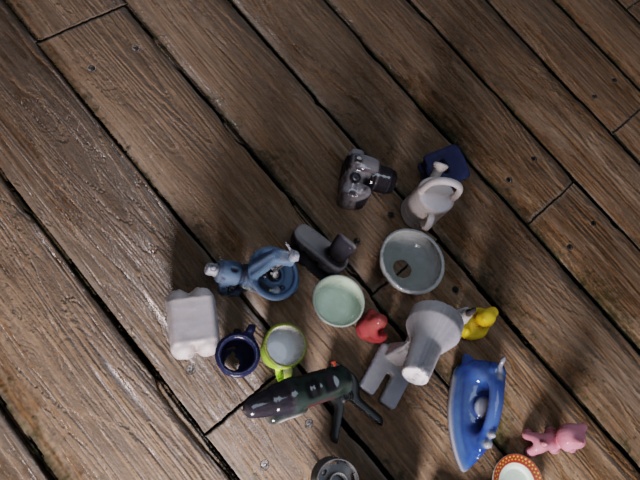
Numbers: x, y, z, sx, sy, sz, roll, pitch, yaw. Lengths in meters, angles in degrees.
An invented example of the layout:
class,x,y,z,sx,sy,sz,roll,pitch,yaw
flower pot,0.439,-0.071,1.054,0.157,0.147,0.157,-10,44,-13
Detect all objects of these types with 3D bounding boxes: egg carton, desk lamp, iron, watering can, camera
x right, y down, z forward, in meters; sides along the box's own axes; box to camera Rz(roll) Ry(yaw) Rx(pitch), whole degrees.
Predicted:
class,x,y,z,sx,sy,sz,roll,pitch,yaw
egg carton,-0.268,0.175,1.209,0.107,0.069,0.150,-7,71,-18
desk lamp,0.203,0.249,1.237,0.118,0.213,0.203,34,64,-1
iron,0.363,0.381,1.271,0.119,0.141,0.258,17,65,-9
watering can,0.279,-0.112,1.414,0.101,0.194,0.173,-3,70,-17
camera,0.123,-0.151,1.436,0.137,0.100,0.143,14,66,-11

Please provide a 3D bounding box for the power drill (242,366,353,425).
class,x,y,z,sx,sy,sz,roll,pitch,yaw
power drill,-0.055,0.314,1.138,0.230,0.208,0.075,-14,73,-21

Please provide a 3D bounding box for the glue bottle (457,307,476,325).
class,x,y,z,sx,sy,sz,roll,pitch,yaw
glue bottle,0.315,0.182,1.319,0.078,0.173,0.037,-29,79,-24

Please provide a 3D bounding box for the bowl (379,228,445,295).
class,x,y,z,sx,sy,sz,roll,pitch,yaw
bowl,0.213,0.061,1.392,0.168,0.074,0.167,6,67,-14

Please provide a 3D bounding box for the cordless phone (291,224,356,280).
class,x,y,z,sx,sy,sz,roll,pitch,yaw
cordless phone,0.012,0.005,1.294,0.147,0.185,0.094,36,64,0

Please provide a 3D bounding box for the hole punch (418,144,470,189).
class,x,y,z,sx,sy,sz,roll,pitch,yaw
hole punch,0.328,-0.185,1.515,0.101,0.091,0.108,-15,74,-21

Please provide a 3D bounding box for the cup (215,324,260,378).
class,x,y,z,sx,sy,sz,roll,pitch,yaw
cup,-0.171,0.235,1.199,0.092,0.095,0.118,27,64,-4

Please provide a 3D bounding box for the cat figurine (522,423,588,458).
class,x,y,z,sx,sy,sz,roll,pitch,yaw
cat figurine,0.547,0.456,1.308,0.128,0.117,0.067,-4,70,-17

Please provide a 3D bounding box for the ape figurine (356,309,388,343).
class,x,y,z,sx,sy,sz,roll,pitch,yaw
ape figurine,0.125,0.193,1.304,0.076,0.092,0.078,-1,69,-16

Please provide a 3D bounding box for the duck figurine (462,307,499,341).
class,x,y,z,sx,sy,sz,roll,pitch,yaw
duck figurine,0.386,0.195,1.383,0.105,0.086,0.077,-29,79,-24

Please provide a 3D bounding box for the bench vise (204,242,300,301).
class,x,y,z,sx,sy,sz,roll,pitch,yaw
bench vise,-0.129,0.073,1.206,0.208,0.219,0.121,-12,73,-20
